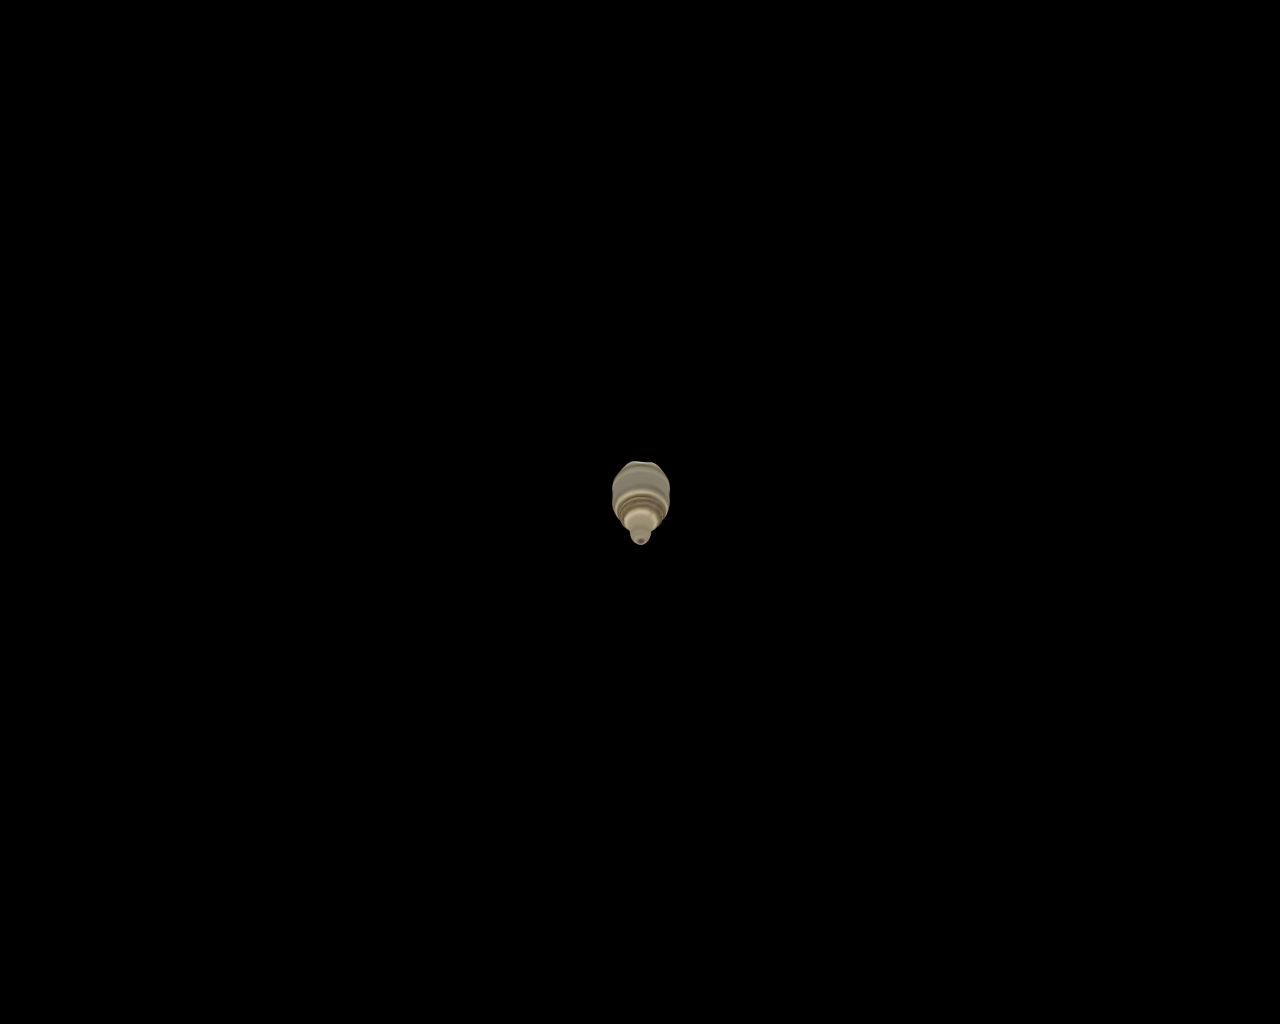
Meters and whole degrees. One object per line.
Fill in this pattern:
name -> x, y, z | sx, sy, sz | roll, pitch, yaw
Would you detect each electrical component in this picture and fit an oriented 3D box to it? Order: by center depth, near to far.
electrical component -> 0.001, -0.003, 0.650 | 0.035, 0.035, 0.061 | 0, 41, 0
